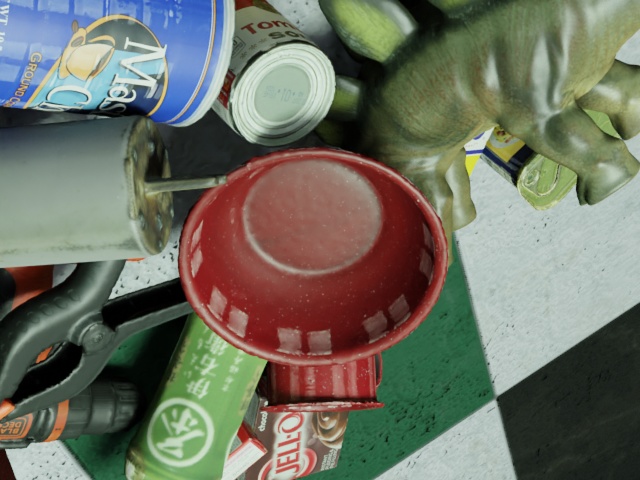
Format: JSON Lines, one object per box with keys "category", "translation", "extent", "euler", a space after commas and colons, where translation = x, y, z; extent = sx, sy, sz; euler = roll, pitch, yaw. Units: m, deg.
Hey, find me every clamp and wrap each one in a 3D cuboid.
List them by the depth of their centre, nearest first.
{"category": "clamp", "translation": [-0.134, 0.050, 0.653], "extent": [0.171, 0.039, 0.120], "euler": [-45, 136, 1]}

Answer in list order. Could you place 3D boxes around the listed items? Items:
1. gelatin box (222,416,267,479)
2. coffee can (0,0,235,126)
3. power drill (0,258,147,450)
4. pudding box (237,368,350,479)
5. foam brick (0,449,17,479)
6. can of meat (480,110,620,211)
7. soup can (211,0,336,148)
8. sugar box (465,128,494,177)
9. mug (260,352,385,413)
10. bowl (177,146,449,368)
{"category": "gelatin box", "translation": [-0.095, 0.163, 0.824], "extent": [0.089, 0.073, 0.030], "euler": [-41, 137, -1]}
{"category": "coffee can", "translation": [-0.130, -0.117, 0.560], "extent": [0.140, 0.103, 0.103], "euler": [2, 121, -35]}
{"category": "power drill", "translation": [-0.171, 0.057, 0.701], "extent": [0.184, 0.057, 0.188], "euler": [7, 118, -42]}
{"category": "pudding box", "translation": [-0.024, 0.152, 0.889], "extent": [0.089, 0.039, 0.113], "euler": [-10, 128, -27]}
{"category": "foam brick", "translation": [-0.244, 0.158, 0.716], "extent": [0.052, 0.078, 0.051], "euler": [18, 113, -40]}
{"category": "can of meat", "translation": [0.165, -0.087, 0.799], "extent": [0.102, 0.084, 0.057], "euler": [-48, 136, 7]}
{"category": "soup can", "translation": [-0.043, -0.106, 0.628], "extent": [0.068, 0.102, 0.068], "euler": [-18, 131, -22]}
{"category": "sugar box", "translation": [0.059, -0.041, 0.791], "extent": [0.093, 0.048, 0.176], "euler": [6, 121, -37]}
{"category": "mug", "translation": [0.008, 0.088, 0.812], "extent": [0.117, 0.093, 0.081], "euler": [11, 73, -46]}
{"category": "bowl", "translation": [-0.004, 0.001, 0.653], "extent": [0.162, 0.055, 0.162], "euler": [0, 125, 0]}
